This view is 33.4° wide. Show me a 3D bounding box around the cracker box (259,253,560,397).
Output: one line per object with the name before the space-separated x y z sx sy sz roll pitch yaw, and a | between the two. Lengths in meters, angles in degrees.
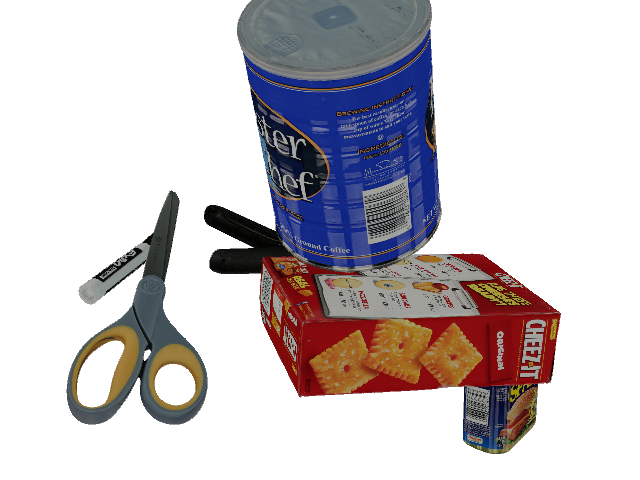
cracker box | 0.067 0.067 0.902 0.213 0.072 0.164 0 17 -14

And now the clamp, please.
clamp | -0.031 0.020 1.158 0.210 0.036 0.164 16 18 -6

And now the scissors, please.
scissors | -0.099 0.046 0.718 0.096 0.201 0.016 20 -42 7

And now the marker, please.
marker | -0.176 0.022 0.973 0.020 0.020 0.121 0 24 28

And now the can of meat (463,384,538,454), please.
can of meat | 0.186 0.160 1.098 0.058 0.084 0.101 12 21 33

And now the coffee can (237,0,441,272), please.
coffee can | 0.015 -0.067 0.604 0.103 0.140 0.103 -5 42 4
